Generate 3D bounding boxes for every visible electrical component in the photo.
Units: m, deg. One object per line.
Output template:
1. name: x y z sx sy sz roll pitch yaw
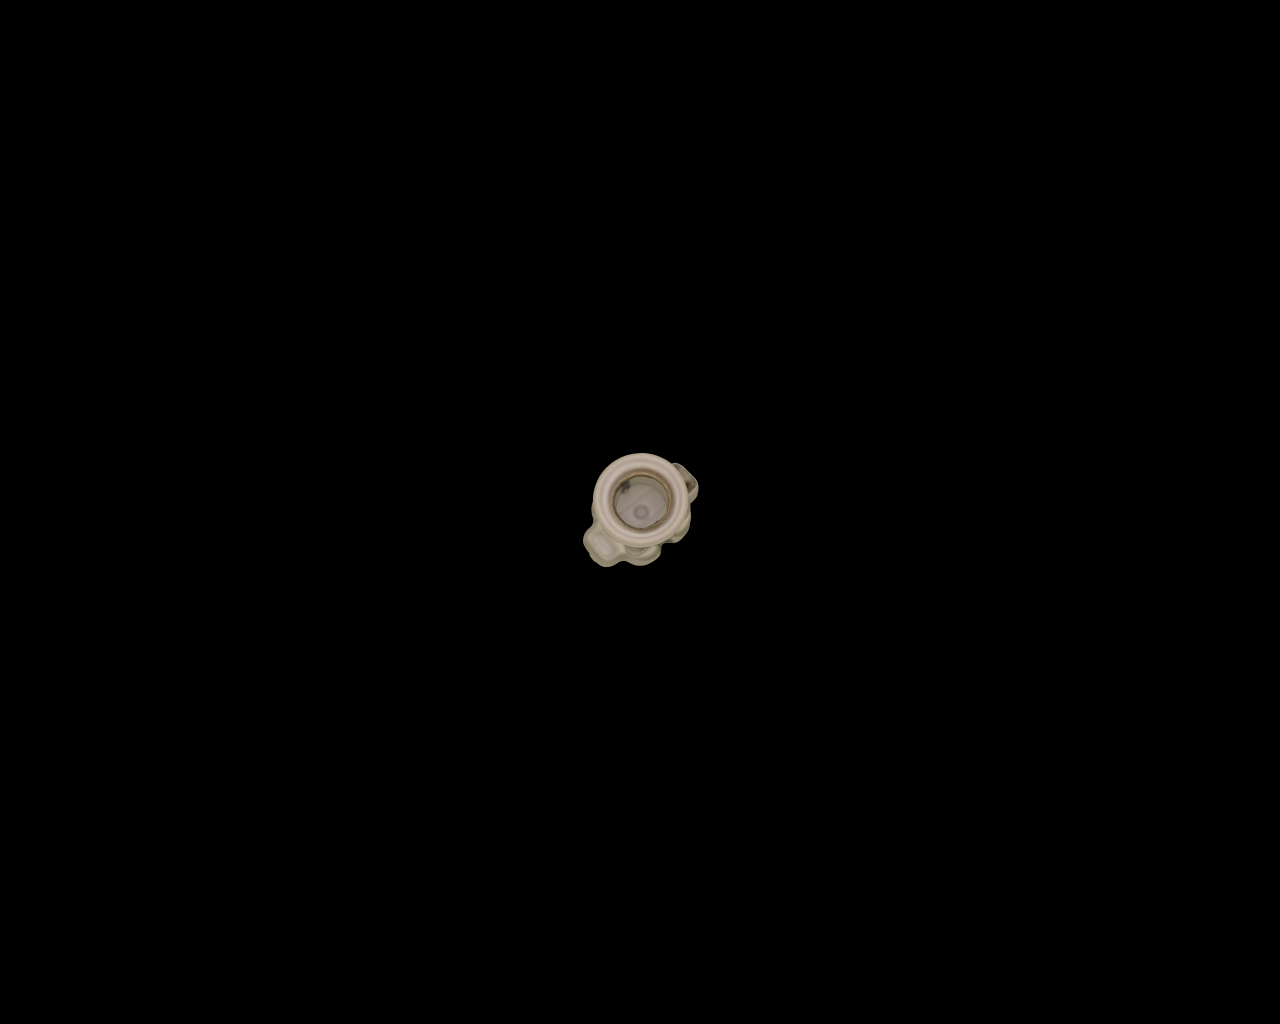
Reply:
1. electrical component: 0.001 -0.003 0.650 0.078 0.058 0.057 -38 -9 -7
